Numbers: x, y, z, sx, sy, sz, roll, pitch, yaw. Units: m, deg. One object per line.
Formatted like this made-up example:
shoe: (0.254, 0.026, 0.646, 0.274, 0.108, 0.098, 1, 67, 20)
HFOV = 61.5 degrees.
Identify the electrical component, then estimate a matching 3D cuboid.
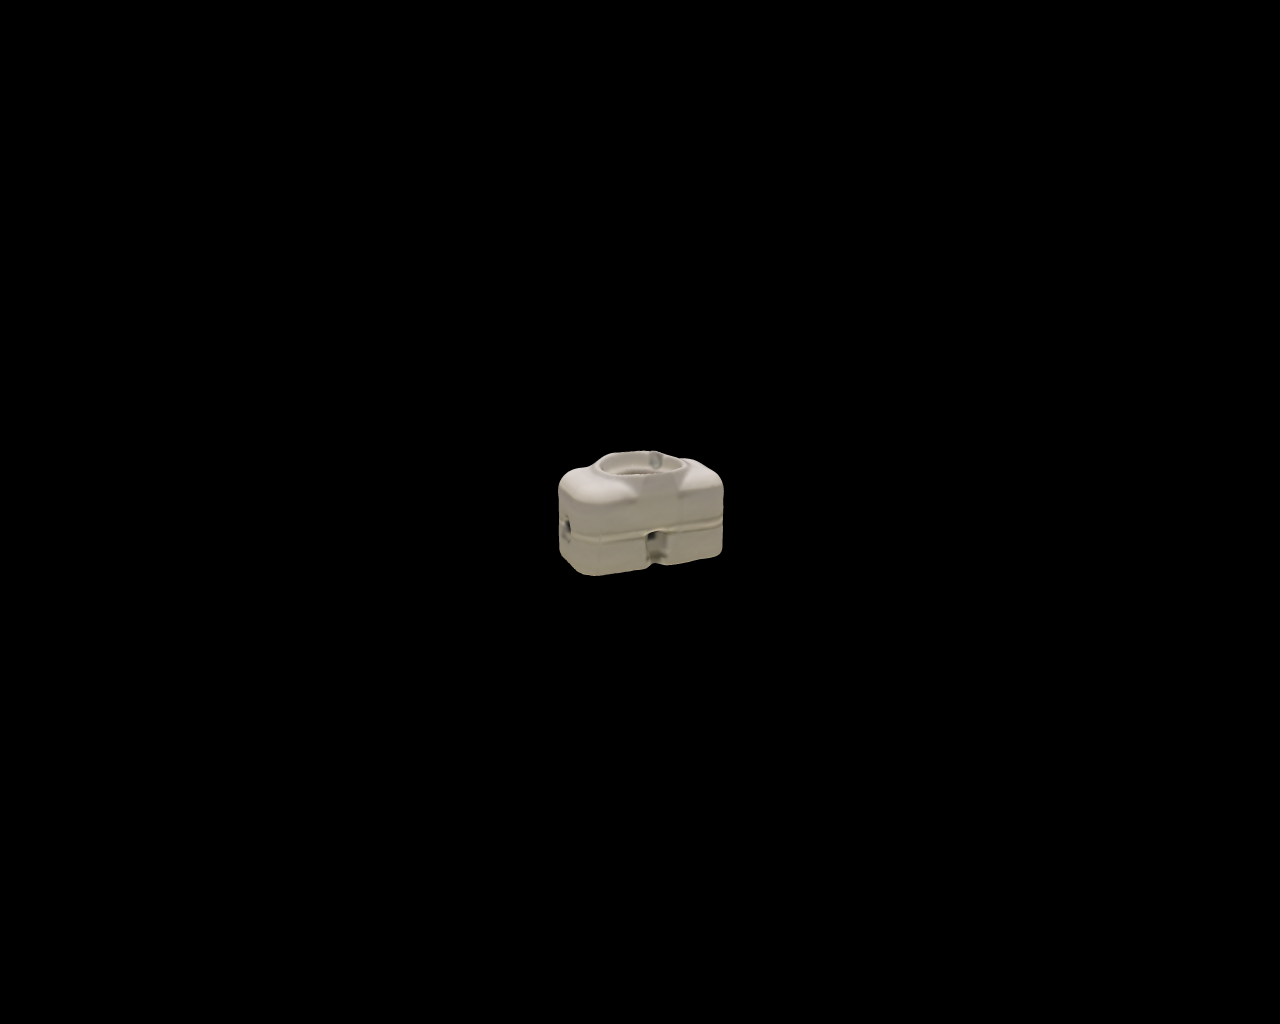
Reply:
electrical component: (0.001, -0.003, 0.650, 0.095, 0.059, 0.054, -7, 20, -20)
